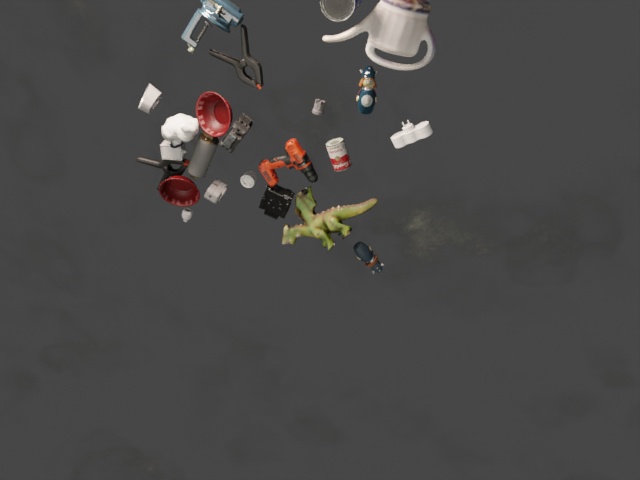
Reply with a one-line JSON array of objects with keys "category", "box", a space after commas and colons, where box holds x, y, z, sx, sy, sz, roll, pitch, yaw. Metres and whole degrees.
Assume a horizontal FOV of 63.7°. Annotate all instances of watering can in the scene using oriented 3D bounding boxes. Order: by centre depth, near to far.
[{"category": "watering can", "box": [0.191, -0.642, 1.556, 0.348, 0.106, 0.219, 18, 124, 3]}]

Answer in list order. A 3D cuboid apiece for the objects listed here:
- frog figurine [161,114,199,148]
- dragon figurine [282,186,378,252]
[{"category": "frog figurine", "box": [-0.506, -0.406, 1.867, 0.138, 0.159, 0.123, -13, 90, -14]}, {"category": "dragon figurine", "box": [0.006, -0.100, 1.978, 0.242, 0.124, 0.405, 44, 114, -5]}]
